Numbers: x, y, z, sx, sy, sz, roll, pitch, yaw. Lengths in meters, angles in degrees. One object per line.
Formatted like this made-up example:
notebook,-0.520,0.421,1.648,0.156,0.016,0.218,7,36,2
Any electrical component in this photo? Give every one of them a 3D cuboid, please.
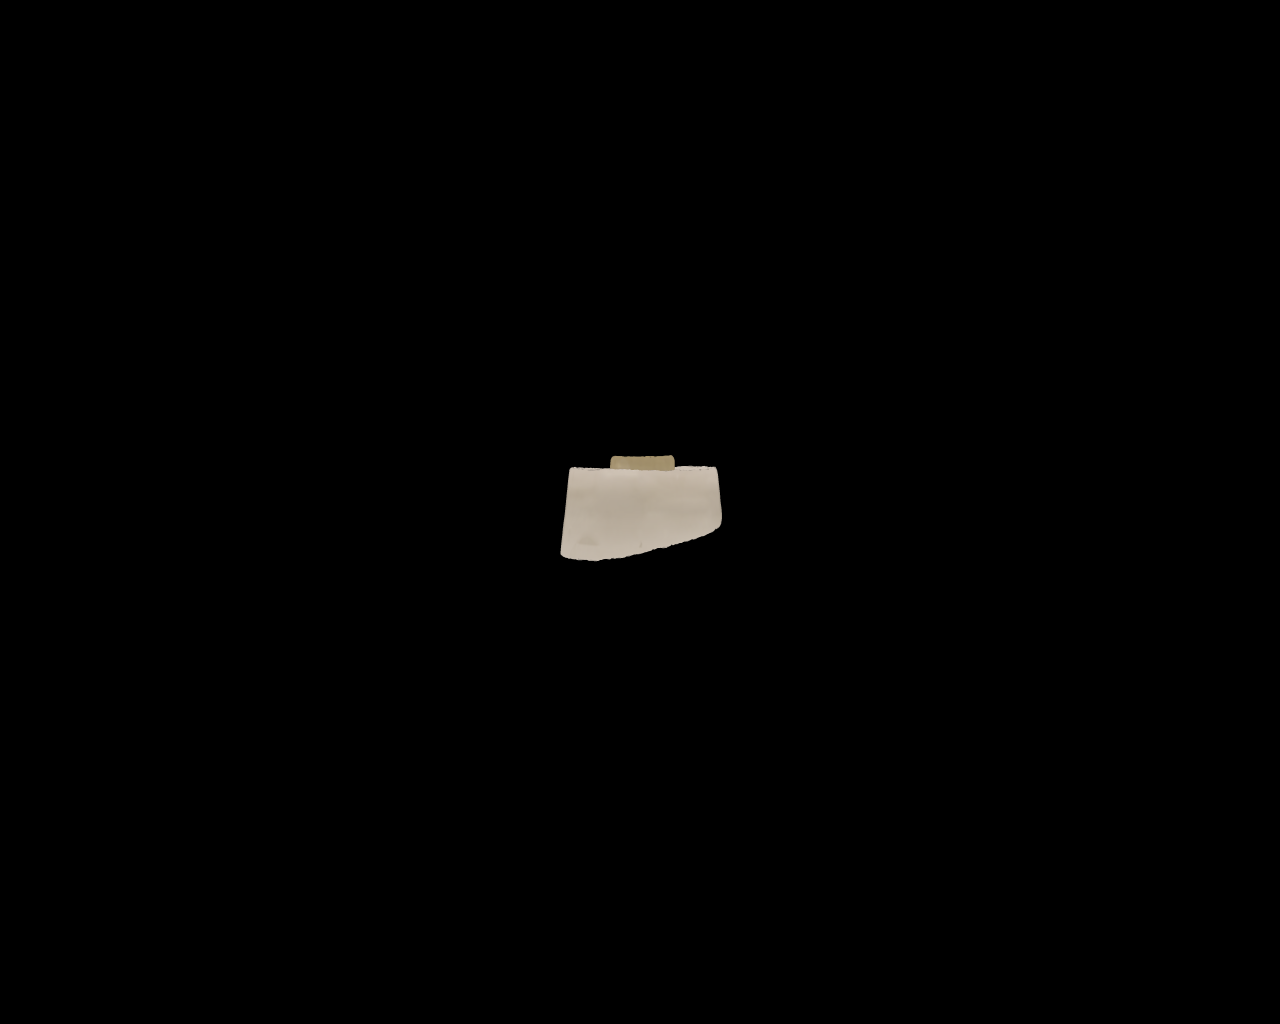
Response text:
electrical component,0.001,-0.003,0.650,0.099,0.064,0.099,0,3,0
